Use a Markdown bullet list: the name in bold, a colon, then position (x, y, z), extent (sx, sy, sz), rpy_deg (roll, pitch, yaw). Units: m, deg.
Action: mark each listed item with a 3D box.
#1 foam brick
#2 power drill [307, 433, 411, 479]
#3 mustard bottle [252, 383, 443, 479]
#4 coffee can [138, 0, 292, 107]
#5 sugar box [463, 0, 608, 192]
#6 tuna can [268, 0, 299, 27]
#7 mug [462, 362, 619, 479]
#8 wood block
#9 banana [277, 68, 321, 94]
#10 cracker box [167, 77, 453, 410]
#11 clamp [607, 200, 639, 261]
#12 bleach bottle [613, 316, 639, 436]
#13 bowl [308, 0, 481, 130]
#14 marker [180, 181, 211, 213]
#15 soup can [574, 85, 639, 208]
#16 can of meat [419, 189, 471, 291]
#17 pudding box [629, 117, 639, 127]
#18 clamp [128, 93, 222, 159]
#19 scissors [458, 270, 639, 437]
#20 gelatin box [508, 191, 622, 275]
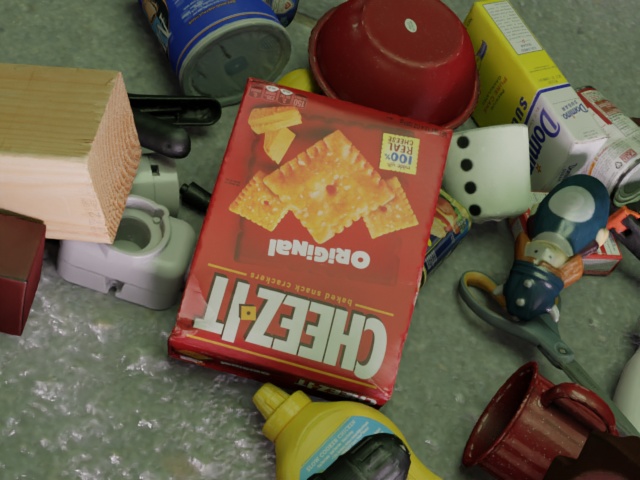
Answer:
- **foam brick**: position (-0.225, 0.023, 0.744), extent (0.053, 0.078, 0.051), rpy_deg (16, 54, -9)
- **power drill**: position (0.031, 0.238, 0.662), extent (0.184, 0.057, 0.188), rpy_deg (-41, 74, -8)
- **mustard bottle**: position (0.027, 0.170, 0.740), extent (0.192, 0.058, 0.096), rpy_deg (42, 66, 12)
- **coffee can**: position (-0.100, -0.202, 0.933), extent (0.102, 0.103, 0.140), rpy_deg (-14, 62, -28)
- **sugar box**: position (0.184, -0.129, 0.990), extent (0.048, 0.093, 0.176), rpy_deg (-14, 61, -27)
- **tuna can**: position (-0.051, -0.237, 0.987), extent (0.033, 0.086, 0.086), rpy_deg (-9, 59, -27)
- **mug**: position (0.169, 0.143, 0.778), extent (0.081, 0.117, 0.093), rpy_deg (34, 45, 0)
- **wood block**: position (-0.242, -0.066, 0.753), extent (0.206, 0.090, 0.090), rpy_deg (5, 53, 7)
- **banana**: position (-0.023, -0.083, 0.905), extent (0.070, 0.037, 0.197), rpy_deg (-11, 50, 24)
- **cracker box**: position (-0.005, 0.001, 0.792), extent (0.164, 0.072, 0.213), rpy_deg (15, 72, -1)
- **clamp**: position (0.351, 0.022, 0.964), extent (0.209, 0.036, 0.164), rpy_deg (15, 52, -23)
- **bleach bottle**: position (0.274, 0.136, 0.853), extent (0.102, 0.068, 0.250), rpy_deg (24, 49, -5)
- **bowl**: position (0.073, -0.169, 0.932), extent (0.162, 0.055, 0.162), rpy_deg (7, 57, -12)
- **marker**: position (-0.061, -0.012, 0.865), extent (0.121, 0.020, 0.020), rpy_deg (30, 51, 3)
- **soup can**: position (0.264, -0.087, 0.993), extent (0.068, 0.069, 0.102), rpy_deg (-18, 53, -29)
- **can of meat**: position (0.064, -0.012, 0.887), extent (0.102, 0.058, 0.083), rpy_deg (40, 50, 10)
- **pudding box**: position (0.354, -0.072, 1.044), extent (0.113, 0.039, 0.090), rpy_deg (5, 55, -16)
- **clamp**: position (-0.167, -0.099, 0.849), extent (0.171, 0.039, 0.120), rpy_deg (5, 16, -3)
- **scissors**: position (0.199, 0.082, 0.862), extent (0.096, 0.016, 0.202), rpy_deg (-23, 50, -41)
- **gelatin box**: position (0.217, -0.006, 0.954), extent (0.089, 0.030, 0.073), rpy_deg (1, 54, -18)
